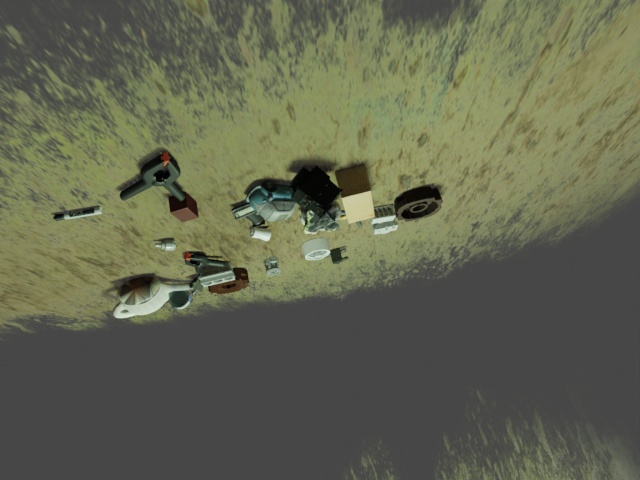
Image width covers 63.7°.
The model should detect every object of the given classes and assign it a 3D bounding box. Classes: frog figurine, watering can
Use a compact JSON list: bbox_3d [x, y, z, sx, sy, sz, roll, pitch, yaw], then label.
[{"bbox_3d":[0.005,-0.084,1.673,0.136,0.122,0.161,-29,-169,14],"label":"frog figurine"},{"bbox_3d":[-0.621,0.199,1.953,0.350,0.105,0.220,-24,159,-15],"label":"watering can"}]
